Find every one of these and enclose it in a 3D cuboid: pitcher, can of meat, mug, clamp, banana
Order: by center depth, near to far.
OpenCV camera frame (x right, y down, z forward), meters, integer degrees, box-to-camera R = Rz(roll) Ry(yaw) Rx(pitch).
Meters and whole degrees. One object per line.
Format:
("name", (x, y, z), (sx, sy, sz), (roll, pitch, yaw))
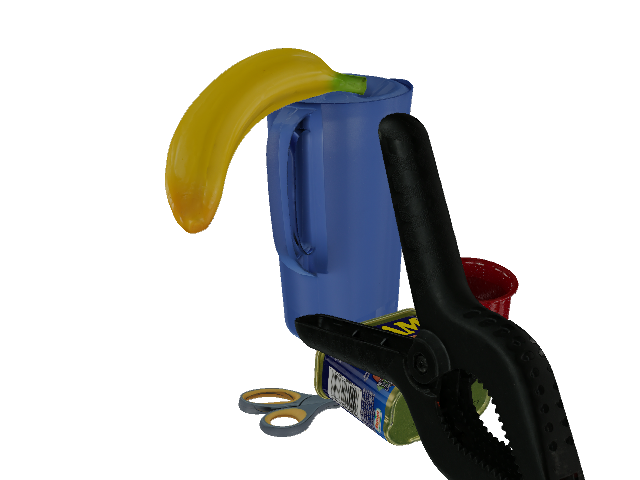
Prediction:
("clamp", (0.063, 0.048, 0.534), (0.036, 0.165, 0.210), (-11, 42, -33))
("banana", (-0.045, -0.074, 0.648), (0.070, 0.037, 0.197), (23, 44, 21))
("can of meat", (0.061, 0.097, 0.764), (0.101, 0.057, 0.084), (-13, 28, -33))
("pitcher", (0.012, -0.026, 0.976), (0.149, 0.243, 0.145), (-7, 21, -15))
("mug", (0.147, 0.068, 1.092), (0.093, 0.081, 0.117), (-3, 28, -10))

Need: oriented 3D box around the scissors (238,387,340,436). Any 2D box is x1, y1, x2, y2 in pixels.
("scissors", (0.009, 0.190, 1.201), (0.201, 0.016, 0.096), (2, 23, -10))
